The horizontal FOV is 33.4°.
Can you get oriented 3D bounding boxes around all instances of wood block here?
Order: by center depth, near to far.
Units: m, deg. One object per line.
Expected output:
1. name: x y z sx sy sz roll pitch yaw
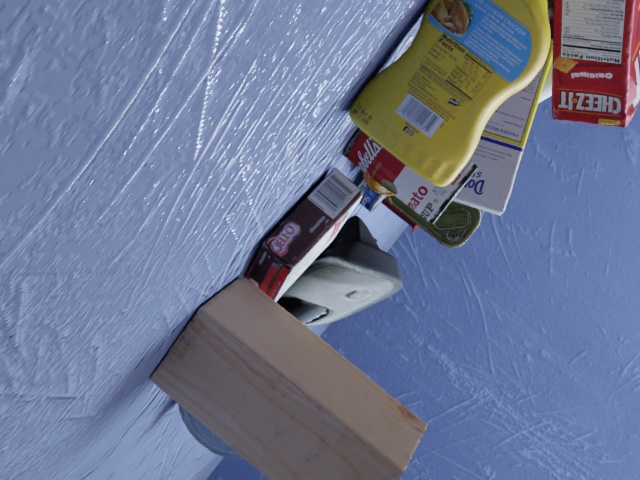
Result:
1. wood block: -0.025 0.137 0.894 0.090 0.206 0.090 -54 174 24

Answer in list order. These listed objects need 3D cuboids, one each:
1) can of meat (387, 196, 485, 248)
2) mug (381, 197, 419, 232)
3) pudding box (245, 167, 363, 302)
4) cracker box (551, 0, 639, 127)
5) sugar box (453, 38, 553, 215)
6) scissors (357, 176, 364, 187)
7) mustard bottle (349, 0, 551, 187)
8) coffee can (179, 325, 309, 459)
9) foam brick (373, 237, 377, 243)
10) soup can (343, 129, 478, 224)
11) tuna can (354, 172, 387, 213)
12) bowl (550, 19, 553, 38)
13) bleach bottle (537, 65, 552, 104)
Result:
1. can of meat: 0.130 -0.045 1.161 0.057 0.102 0.083 -53 174 18
2. mug: 0.114 -0.078 1.275 0.117 0.081 0.093 -55 173 29
3. pudding box: -0.017 0.000 0.951 0.113 0.039 0.090 -45 174 -33
4. cracker box: 0.243 -0.225 0.867 0.214 0.072 0.164 80 31 -42
5. sugar box: 0.160 -0.121 1.035 0.048 0.093 0.176 5 103 -84
6. scissors: -0.008 0.001 1.149 0.202 0.016 0.096 -54 174 25
7. mustard bottle: 0.114 -0.141 0.795 0.192 0.096 0.058 -53 173 11
8. coffee can: -0.073 0.155 1.159 0.140 0.103 0.103 -45 171 -50
9. foam brick: 0.035 0.006 1.335 0.053 0.051 0.078 -52 174 6
10. soup can: 0.081 -0.071 0.953 0.068 0.102 0.068 -51 176 -6
11. tuna can: 0.070 -0.074 1.198 0.086 0.034 0.086 -51 175 -7
12. bowl: 0.242 -0.245 1.217 0.162 0.055 0.162 -30 -177 1
13. bleach bottle: 0.218 -0.168 1.119 0.251 0.068 0.102 -25 -170 33
